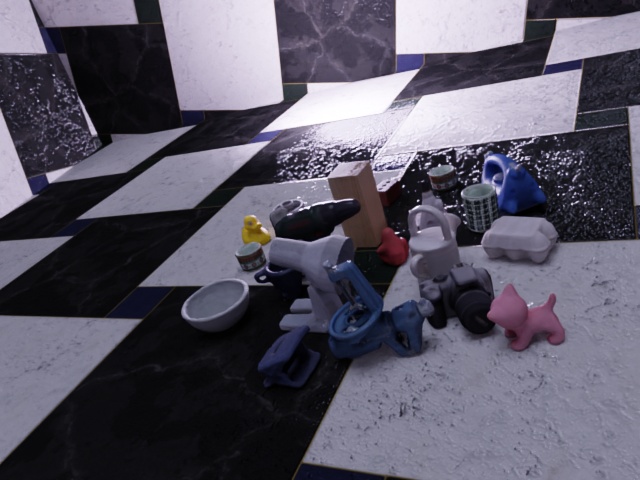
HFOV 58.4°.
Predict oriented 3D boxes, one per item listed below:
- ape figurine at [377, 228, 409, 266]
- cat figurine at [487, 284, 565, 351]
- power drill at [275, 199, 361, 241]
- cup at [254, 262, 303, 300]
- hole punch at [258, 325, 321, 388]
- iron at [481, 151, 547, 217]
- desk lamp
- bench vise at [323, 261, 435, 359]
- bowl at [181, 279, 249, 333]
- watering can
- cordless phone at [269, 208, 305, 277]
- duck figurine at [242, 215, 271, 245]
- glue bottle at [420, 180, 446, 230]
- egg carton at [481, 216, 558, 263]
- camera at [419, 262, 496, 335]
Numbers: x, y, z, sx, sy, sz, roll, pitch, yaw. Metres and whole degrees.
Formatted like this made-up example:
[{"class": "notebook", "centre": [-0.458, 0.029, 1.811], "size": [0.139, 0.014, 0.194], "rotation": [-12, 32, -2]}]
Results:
[{"class": "ape figurine", "centre": [0.172, 0.011, 1.376], "size": [0.077, 0.092, 0.076], "rotation": [-16, 26, 5]}, {"class": "cat figurine", "centre": [0.355, 0.128, 1.003], "size": [0.127, 0.118, 0.067], "rotation": [-15, 27, 8]}, {"class": "power drill", "centre": [0.012, 0.005, 1.358], "size": [0.229, 0.209, 0.076], "rotation": [-5, 29, 25]}, {"class": "cup", "centre": [-0.090, 0.099, 1.370], "size": [0.118, 0.095, 0.091], "rotation": [-20, 26, -3]}, {"class": "hole punch", "centre": [-0.067, 0.225, 1.117], "size": [0.100, 0.091, 0.109], "rotation": [-2, 31, 29]}, {"class": "iron", "centre": [0.465, -0.162, 1.465], "size": [0.118, 0.142, 0.258], "rotation": [-20, 26, -3]}, {"class": "desk lamp", "centre": [-0.013, 0.088, 1.209], "size": [0.202, 0.214, 0.118], "rotation": [-3, 30, 28]}, {"class": "bench vise", "centre": [0.097, 0.117, 1.074], "size": [0.207, 0.220, 0.121], "rotation": [-19, 26, -1]}, {"class": "bowl", "centre": [-0.237, 0.167, 1.356], "size": [0.167, 0.075, 0.167], "rotation": [-15, 27, 8]}, {"class": "watering can", "centre": [0.243, 0.007, 1.222], "size": [0.100, 0.194, 0.173], "rotation": [-5, 29, 25]}, {"class": "cordless phone", "centre": [-0.048, -0.012, 1.454], "size": [0.148, 0.185, 0.093], "rotation": [-36, 31, -31]}, {"class": "duck figurine", "centre": [-0.201, -0.034, 1.707], "size": [0.078, 0.086, 0.104], "rotation": [-36, 31, -31]}, {"class": "glue bottle", "centre": [0.268, -0.066, 1.370], "size": [0.078, 0.173, 0.037], "rotation": [-15, 27, 8]}, {"class": "egg carton", "centre": [0.437, -0.002, 1.258], "size": [0.149, 0.069, 0.107], "rotation": [5, 34, 39]}, {"class": "camera", "centre": [0.272, 0.116, 1.101], "size": [0.143, 0.101, 0.136], "rotation": [-16, 26, 4]}]
